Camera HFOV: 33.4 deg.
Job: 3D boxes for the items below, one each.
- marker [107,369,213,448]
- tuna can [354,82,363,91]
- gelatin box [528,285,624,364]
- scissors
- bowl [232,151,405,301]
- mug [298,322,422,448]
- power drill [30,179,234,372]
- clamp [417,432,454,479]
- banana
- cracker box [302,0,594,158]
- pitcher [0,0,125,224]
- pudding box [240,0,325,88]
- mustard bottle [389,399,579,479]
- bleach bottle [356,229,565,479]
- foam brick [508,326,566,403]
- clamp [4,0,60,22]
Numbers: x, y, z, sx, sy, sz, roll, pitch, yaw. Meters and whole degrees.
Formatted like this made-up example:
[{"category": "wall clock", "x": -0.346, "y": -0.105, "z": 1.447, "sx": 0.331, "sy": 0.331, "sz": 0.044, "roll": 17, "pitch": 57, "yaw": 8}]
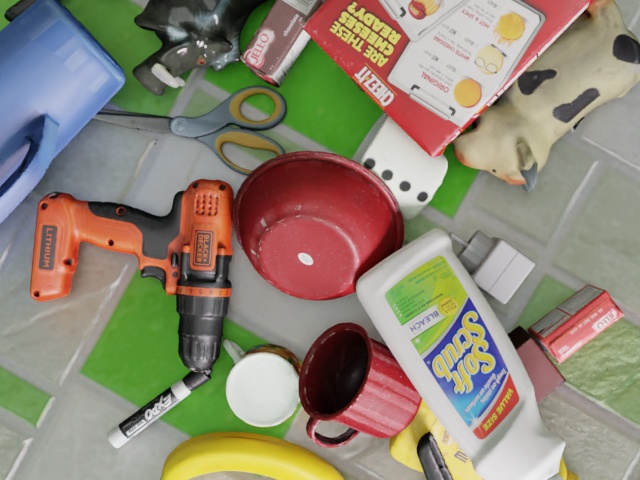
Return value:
[{"category": "marker", "x": -0.155, "y": 0.160, "z": 1.039, "sx": 0.121, "sy": 0.020, "sz": 0.020, "roll": -37, "pitch": 90, "yaw": 4}, {"category": "tuna can", "x": 0.066, "y": -0.176, "z": 1.008, "sx": 0.086, "sy": 0.033, "sz": 0.086, "roll": 0, "pitch": 92, "yaw": 3}, {"category": "gelatin box", "x": 0.234, "y": 0.076, "z": 0.979, "sx": 0.073, "sy": 0.089, "sz": 0.030, "roll": -38, "pitch": 90, "yaw": 3}, {"category": "scissors", "x": -0.120, "y": -0.125, "z": 1.029, "sx": 0.202, "sy": 0.016, "sz": 0.096, "roll": 24, "pitch": 92, "yaw": 2}, {"category": "bowl", "x": -0.006, "y": 0.001, "z": 0.968, "sx": 0.162, "sy": 0.055, "sz": 0.162, "roll": 6, "pitch": 126, "yaw": 8}, {"category": "mug", "x": 0.034, "y": 0.142, "z": 0.980, "sx": 0.081, "sy": 0.093, "sz": 0.117, "roll": 29, "pitch": 97, "yaw": -36}, {"category": "power drill", "x": -0.177, "y": 0.029, "z": 1.018, "sx": 0.187, "sy": 0.057, "sz": 0.184, "roll": 5, "pitch": 89, "yaw": 0}, {"category": "clamp", "x": 0.158, "y": 0.284, "z": 0.985, "sx": 0.164, "sy": 0.036, "sz": 0.210, "roll": 11, "pitch": 112, "yaw": 10}, {"category": "banana", "x": -0.066, "y": 0.218, "z": 1.030, "sx": 0.198, "sy": 0.037, "sz": 0.070, "roll": 1, "pitch": 110, "yaw": 5}, {"category": "cracker box", "x": 0.119, "y": -0.203, "z": 0.921, "sx": 0.164, "sy": 0.072, "sz": 0.214, "roll": 46, "pitch": 103, "yaw": 6}, {"category": "pitcher", "x": -0.295, "y": -0.101, "z": 0.981, "sx": 0.243, "sy": 0.145, "sz": 0.149, "roll": -43, "pitch": 92, "yaw": 1}, {"category": "pudding box", "x": -0.027, "y": -0.199, "z": 0.984, "sx": 0.039, "sy": 0.090, "sz": 0.113, "roll": 34, "pitch": 93, "yaw": 0}, {"category": "mustard bottle", "x": 0.168, "y": 0.204, "z": 1.004, "sx": 0.191, "sy": 0.058, "sz": 0.096, "roll": 29, "pitch": 93, "yaw": 1}, {"category": "bleach bottle", "x": 0.137, "y": 0.116, "z": 0.924, "sx": 0.102, "sy": 0.068, "sz": 0.251, "roll": -32, "pitch": 69, "yaw": -7}, {"category": "foam brick", "x": 0.186, "y": 0.120, "z": 0.990, "sx": 0.053, "sy": 0.078, "sz": 0.051, "roll": -38, "pitch": 91, "yaw": 4}, {"category": "clamp", "x": -0.229, "y": -0.281, "z": 1.019, "sx": 0.171, "sy": 0.039, "sz": 0.120, "roll": -13, "pitch": 97, "yaw": 0}]
